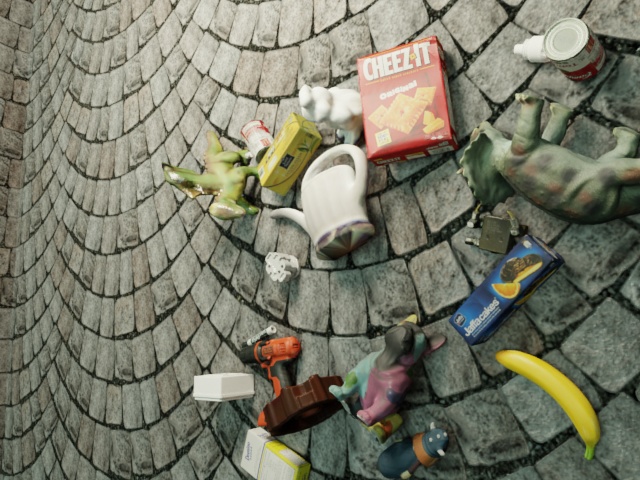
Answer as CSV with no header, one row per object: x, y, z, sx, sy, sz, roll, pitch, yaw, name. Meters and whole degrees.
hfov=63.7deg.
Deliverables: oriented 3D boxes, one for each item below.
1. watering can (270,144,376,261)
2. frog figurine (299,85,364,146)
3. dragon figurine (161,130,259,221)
0.003,-0.056,1.119,0.342,0.104,0.228,-39,57,45,watering can
0.030,-0.280,1.075,0.121,0.157,0.141,-34,34,22,frog figurine
-0.280,-0.173,1.294,0.417,0.243,0.120,47,120,33,dragon figurine
